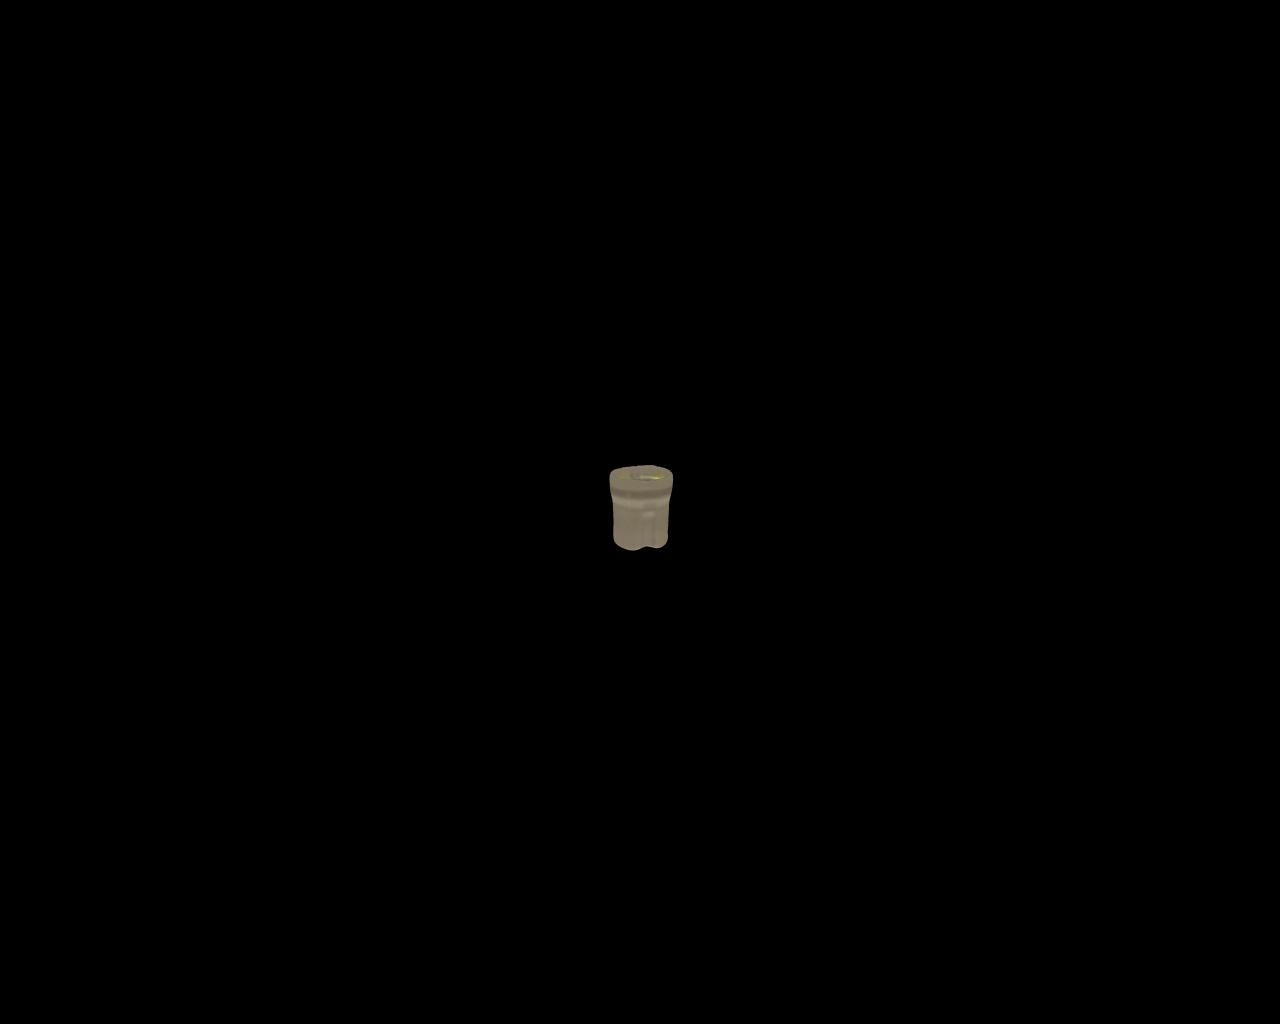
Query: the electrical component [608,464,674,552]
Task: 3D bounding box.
[{"bbox_3d":[0.001,-0.003,0.650,0.040,0.046,0.040,0,15,0],"label":"electrical component"}]
